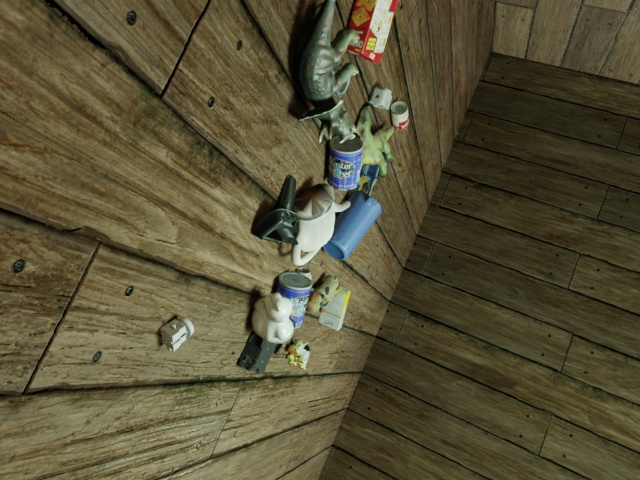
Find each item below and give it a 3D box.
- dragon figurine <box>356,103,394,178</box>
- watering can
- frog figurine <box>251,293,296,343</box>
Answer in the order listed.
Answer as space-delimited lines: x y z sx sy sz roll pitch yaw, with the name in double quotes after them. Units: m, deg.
0.183 -0.359 1.782 0.237 0.122 0.420 77 28 -44 "dragon figurine"
0.005 -0.078 1.546 0.355 0.104 0.219 -53 155 -39 "watering can"
-0.127 0.217 1.428 0.124 0.138 0.157 -32 169 -16 "frog figurine"
